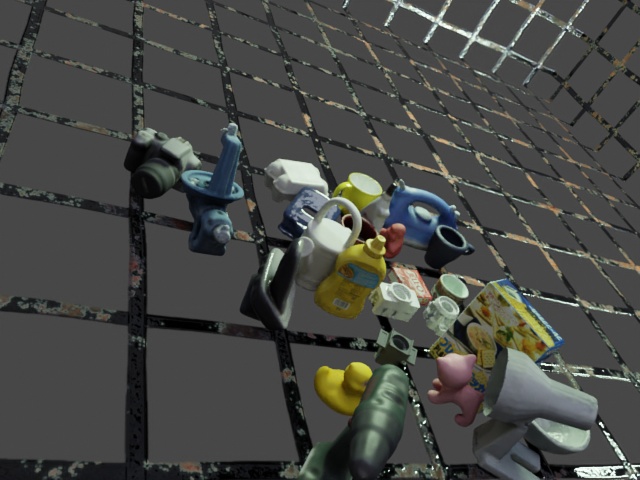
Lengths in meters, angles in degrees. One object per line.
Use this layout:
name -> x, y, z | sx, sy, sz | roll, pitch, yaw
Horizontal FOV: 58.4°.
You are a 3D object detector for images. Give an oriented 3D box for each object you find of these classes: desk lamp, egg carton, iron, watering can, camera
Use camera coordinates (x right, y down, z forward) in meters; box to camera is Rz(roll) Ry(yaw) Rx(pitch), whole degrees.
desk lamp -> 0.351, 0.307, 0.984 | 0.203, 0.213, 0.118 | 31, 34, -1
egg carton -> -0.056, -0.134, 1.347 | 0.151, 0.069, 0.107 | 2, 44, -37
iron -> 0.264, -0.061, 1.443 | 0.259, 0.141, 0.118 | 18, 36, -20
watering can -> 0.012, 0.005, 1.113 | 0.101, 0.194, 0.173 | 31, 34, 0
camera -> -0.322, -0.151, 1.130 | 0.143, 0.100, 0.137 | 31, 34, -2

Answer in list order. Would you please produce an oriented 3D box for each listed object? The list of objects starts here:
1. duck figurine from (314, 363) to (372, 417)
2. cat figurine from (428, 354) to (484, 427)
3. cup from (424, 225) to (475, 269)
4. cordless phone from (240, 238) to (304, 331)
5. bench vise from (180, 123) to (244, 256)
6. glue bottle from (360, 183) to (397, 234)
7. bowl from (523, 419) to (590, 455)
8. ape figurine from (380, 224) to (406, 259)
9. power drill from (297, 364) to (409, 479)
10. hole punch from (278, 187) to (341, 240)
duck figurine -> 0.048, 0.235, 0.949 | 0.104, 0.086, 0.077 | 31, 34, -1
cat figurine -> 0.259, 0.262, 1.053 | 0.127, 0.117, 0.067 | 37, 34, 7
cup -> 0.311, 0.029, 1.408 | 0.118, 0.095, 0.091 | 20, 36, -17
cordless phone -> -0.059, 0.054, 1.004 | 0.094, 0.185, 0.147 | 23, 35, -12
bench vise -> -0.177, -0.091, 1.062 | 0.122, 0.219, 0.207 | -6, 49, -43
glue bottle -> 0.127, -0.060, 1.306 | 0.037, 0.173, 0.078 | 6, 42, -33
bowl -> 0.433, 0.351, 1.117 | 0.168, 0.074, 0.167 | 21, 35, -16
ape figurine -> 0.166, -0.003, 1.336 | 0.076, 0.092, 0.077 | 18, 36, -19
power drill -> 0.050, 0.281, 0.784 | 0.075, 0.208, 0.230 | 34, 34, 3
hole punch -> -0.021, -0.047, 1.245 | 0.108, 0.091, 0.101 | 32, 34, 1
